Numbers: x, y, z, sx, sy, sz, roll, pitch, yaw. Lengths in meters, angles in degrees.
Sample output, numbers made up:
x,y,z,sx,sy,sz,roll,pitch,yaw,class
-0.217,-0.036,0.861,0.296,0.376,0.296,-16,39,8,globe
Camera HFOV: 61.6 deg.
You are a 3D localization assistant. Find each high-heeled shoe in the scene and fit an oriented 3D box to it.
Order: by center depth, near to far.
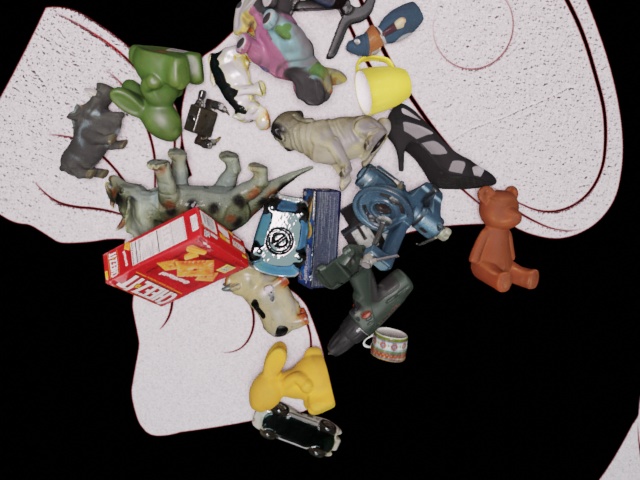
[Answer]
x,y,z,sx,sy,sz,roll,pitch,yaw,class
0.246,-0.187,1.087,0.249,0.086,0.145,9,75,-18,high-heeled shoe

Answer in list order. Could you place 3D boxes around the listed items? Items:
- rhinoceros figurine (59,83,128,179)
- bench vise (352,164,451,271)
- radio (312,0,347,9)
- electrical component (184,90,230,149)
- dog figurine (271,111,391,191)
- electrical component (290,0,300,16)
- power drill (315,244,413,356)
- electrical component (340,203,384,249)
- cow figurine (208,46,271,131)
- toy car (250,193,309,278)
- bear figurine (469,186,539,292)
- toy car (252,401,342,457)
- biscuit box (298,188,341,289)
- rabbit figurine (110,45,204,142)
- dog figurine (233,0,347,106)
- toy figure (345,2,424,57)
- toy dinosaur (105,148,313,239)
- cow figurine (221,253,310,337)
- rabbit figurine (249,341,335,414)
x,y,z,sx,sy,sz,roll,pitch,yaw,class
-0.436,-0.206,1.036,0.112,0.073,0.190,28,100,3,rhinoceros figurine
0.143,-0.027,1.016,0.223,0.129,0.240,43,51,-19,bench vise
-0.039,-0.521,0.951,0.230,0.073,0.131,31,119,5,radio
-0.219,-0.230,1.044,0.045,0.078,0.102,22,93,18,electrical component
0.019,-0.215,1.042,0.191,0.121,0.172,42,71,10,dog figurine
-0.083,-0.435,1.034,0.063,0.021,0.094,32,97,-9,electrical component
0.072,0.119,1.083,0.232,0.086,0.207,-38,126,-2,power drill
0.080,-0.020,1.106,0.075,0.048,0.119,-36,100,3,electrical component
-0.155,-0.285,1.034,0.098,0.068,0.167,-16,98,5,cow figurine
-0.079,-0.011,1.067,0.109,0.103,0.161,8,91,-9,toy car
0.377,-0.008,1.090,0.120,0.132,0.195,1,106,-30,bear figurine
-0.049,0.411,1.176,0.202,0.056,0.073,23,92,-8,toy car
-0.002,-0.003,1.091,0.063,0.059,0.202,-1,101,-27,biscuit box
-0.307,-0.269,1.009,0.159,0.121,0.170,8,115,-2,rabbit figurine
-0.050,-0.349,1.000,0.108,0.192,0.219,-31,140,29,dog figurine
0.122,-0.396,1.030,0.154,0.064,0.058,-31,78,7,toy figure
-0.220,-0.073,1.052,0.405,0.131,0.192,4,118,-12,toy dinosaur
-0.118,0.113,1.105,0.127,0.085,0.194,-30,102,-4,cow figurine
-0.067,0.296,1.117,0.173,0.122,0.162,-16,93,-4,rabbit figurine
